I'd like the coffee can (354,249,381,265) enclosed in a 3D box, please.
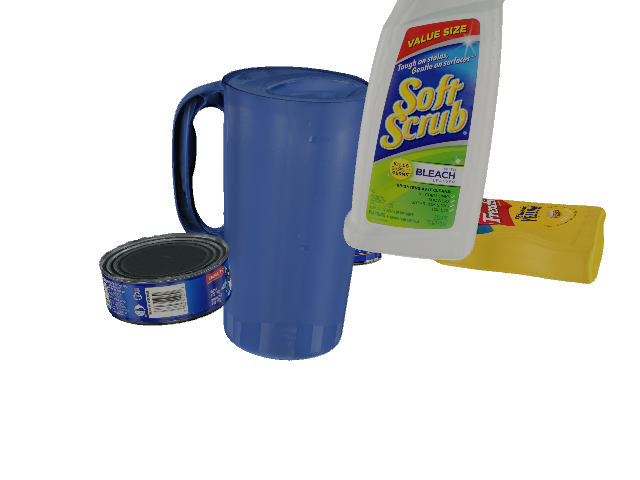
[{"bbox_3d":[0.017,-0.053,1.115,0.103,0.140,0.103,3,13,-1],"label":"coffee can"}]

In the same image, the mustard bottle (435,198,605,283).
[{"bbox_3d":[0.156,-0.006,0.966,0.192,0.058,0.096,6,29,19],"label":"mustard bottle"}]

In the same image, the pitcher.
[{"bbox_3d":[-0.035,-0.025,0.924,0.149,0.243,0.144,20,25,34],"label":"pitcher"}]

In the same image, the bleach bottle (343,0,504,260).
[{"bbox_3d":[0.074,-0.113,0.752,0.102,0.251,0.068,7,25,10],"label":"bleach bottle"}]

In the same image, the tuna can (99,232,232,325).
[{"bbox_3d":[-0.102,0.025,0.710,0.086,0.034,0.086,-4,20,1],"label":"tuna can"}]
